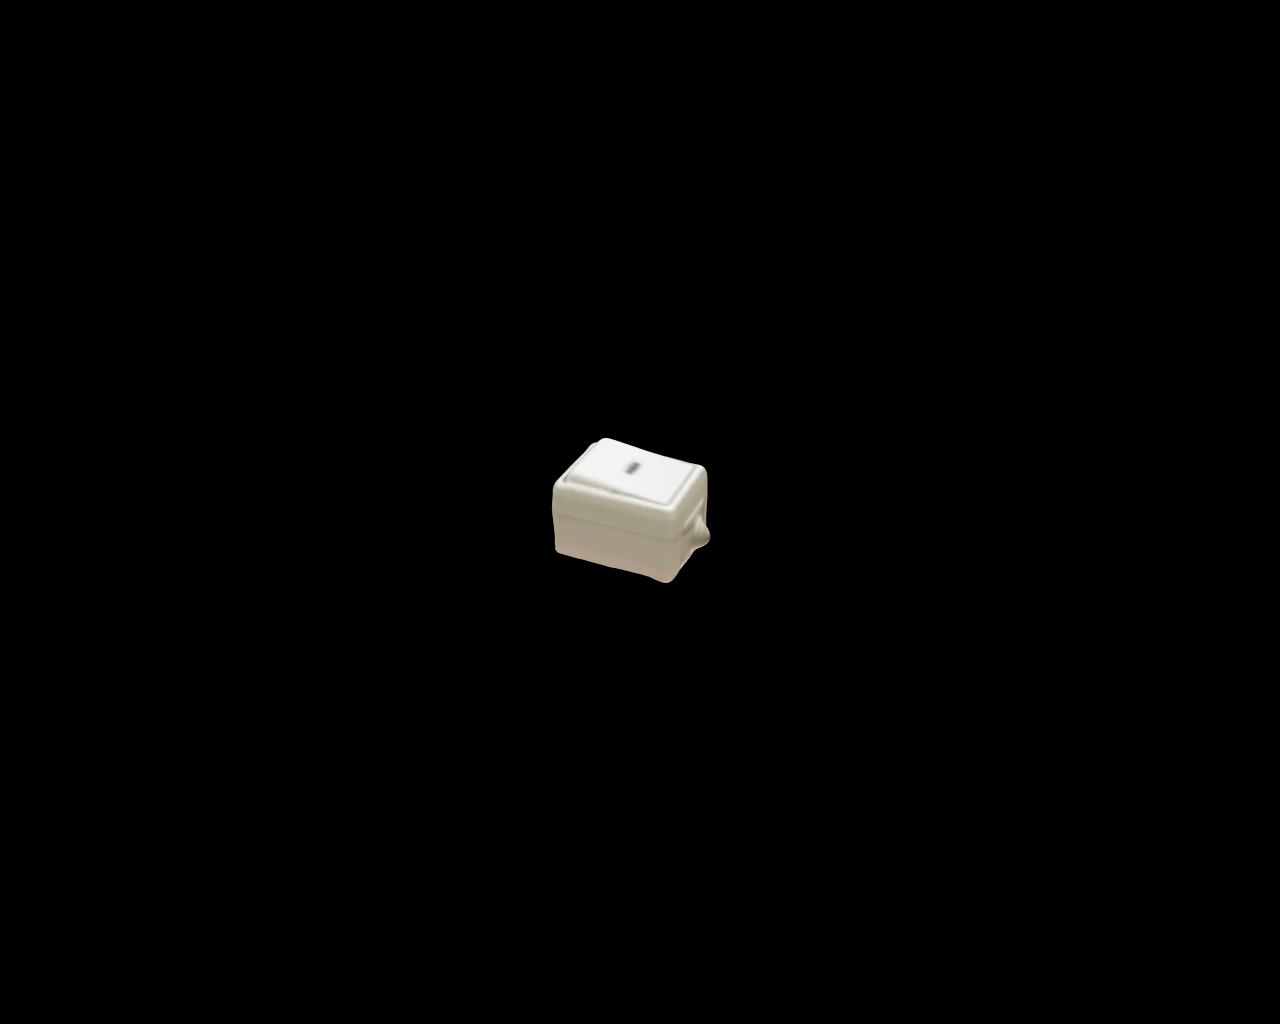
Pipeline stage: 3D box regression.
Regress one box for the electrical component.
[{"bbox_3d":[0.001,-0.003,0.650,0.096,0.061,0.062,14,36,20],"label":"electrical component"}]
